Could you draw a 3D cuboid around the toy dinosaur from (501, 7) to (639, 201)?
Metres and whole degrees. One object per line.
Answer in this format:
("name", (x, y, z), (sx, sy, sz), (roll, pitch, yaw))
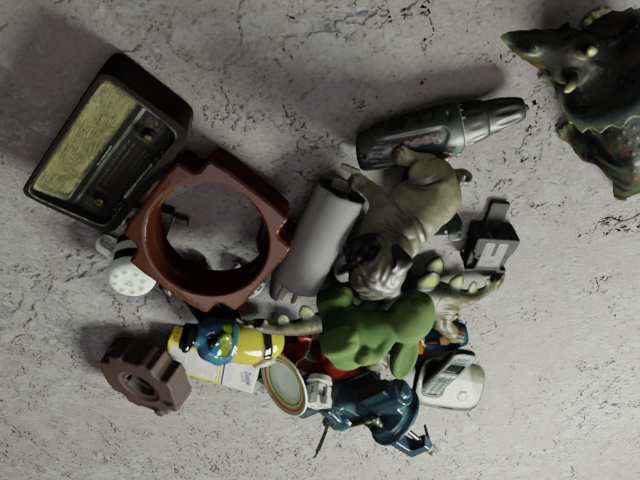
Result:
("toy dinosaur", (0.374, -0.138, 0.663), (0.131, 0.192, 0.404), (-32, 124, 25))

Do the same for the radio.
("radio", (-0.279, -0.119, 0.720), (0.131, 0.073, 0.229), (33, 122, -27))

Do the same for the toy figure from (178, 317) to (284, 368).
("toy figure", (-0.146, 0.172, 0.923), (0.180, 0.082, 0.089), (17, 109, -28))

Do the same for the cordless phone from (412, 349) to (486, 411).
("cordless phone", (0.274, 0.259, 1.048), (0.147, 0.089, 0.184), (12, 141, -13))

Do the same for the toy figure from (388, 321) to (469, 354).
("toy figure", (0.202, 0.188, 1.024), (0.155, 0.058, 0.064), (-8, 153, 0))

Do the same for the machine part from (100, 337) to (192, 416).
("machine part", (-0.333, 0.261, 1.025), (0.180, 0.056, 0.179), (14, 133, 15))

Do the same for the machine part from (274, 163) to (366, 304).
("machine part", (-0.002, -0.002, 0.810), (0.079, 0.079, 0.243), (20, 111, -19))

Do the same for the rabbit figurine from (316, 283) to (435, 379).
("rabbit figurine", (0.097, 0.141, 0.811), (0.170, 0.121, 0.158), (-18, 125, 12))

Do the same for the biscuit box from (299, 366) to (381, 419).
("biscuit box", (0.025, 0.301, 1.111), (0.203, 0.059, 0.062), (-28, 128, 19))

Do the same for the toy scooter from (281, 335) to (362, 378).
("toy scooter", (0.000, 0.206, 1.007), (0.184, 0.075, 0.135), (9, 148, -4))

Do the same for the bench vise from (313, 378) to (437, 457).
("bench vise", (0.122, 0.355, 1.036), (0.240, 0.129, 0.223), (40, 118, -17))

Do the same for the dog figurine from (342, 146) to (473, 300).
("dog figurine", (0.115, -0.016, 0.666), (0.172, 0.191, 0.121), (-30, 121, 22))

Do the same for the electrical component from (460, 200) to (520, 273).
("electrical component", (0.280, -0.004, 0.870), (0.075, 0.048, 0.119), (6, 132, -9))

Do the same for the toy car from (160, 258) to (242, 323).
("toy car", (-0.202, 0.110, 0.938), (0.089, 0.053, 0.201), (-28, 131, -6))

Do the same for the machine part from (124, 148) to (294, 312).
("machine part", (-0.155, -0.014, 0.776), (0.201, 0.087, 0.201), (37, 108, -16))

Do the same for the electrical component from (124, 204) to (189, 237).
("electrical component", (-0.254, -0.027, 0.836), (0.094, 0.021, 0.063), (13, 129, -16))

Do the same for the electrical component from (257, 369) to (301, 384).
("electrical component", (-0.089, 0.274, 1.096), (0.102, 0.045, 0.078), (37, 148, -27))

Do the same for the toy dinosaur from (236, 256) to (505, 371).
("toy dinosaur", (0.101, 0.117, 0.925), (0.472, 0.105, 0.198), (-17, 123, -4))

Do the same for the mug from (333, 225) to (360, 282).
("mug", (0.070, 0.022, 0.831), (0.109, 0.107, 0.080), (-36, 110, 9))

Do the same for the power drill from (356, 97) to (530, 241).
("power drill", (0.172, -0.094, 0.764), (0.232, 0.086, 0.207), (-6, 135, 5))
